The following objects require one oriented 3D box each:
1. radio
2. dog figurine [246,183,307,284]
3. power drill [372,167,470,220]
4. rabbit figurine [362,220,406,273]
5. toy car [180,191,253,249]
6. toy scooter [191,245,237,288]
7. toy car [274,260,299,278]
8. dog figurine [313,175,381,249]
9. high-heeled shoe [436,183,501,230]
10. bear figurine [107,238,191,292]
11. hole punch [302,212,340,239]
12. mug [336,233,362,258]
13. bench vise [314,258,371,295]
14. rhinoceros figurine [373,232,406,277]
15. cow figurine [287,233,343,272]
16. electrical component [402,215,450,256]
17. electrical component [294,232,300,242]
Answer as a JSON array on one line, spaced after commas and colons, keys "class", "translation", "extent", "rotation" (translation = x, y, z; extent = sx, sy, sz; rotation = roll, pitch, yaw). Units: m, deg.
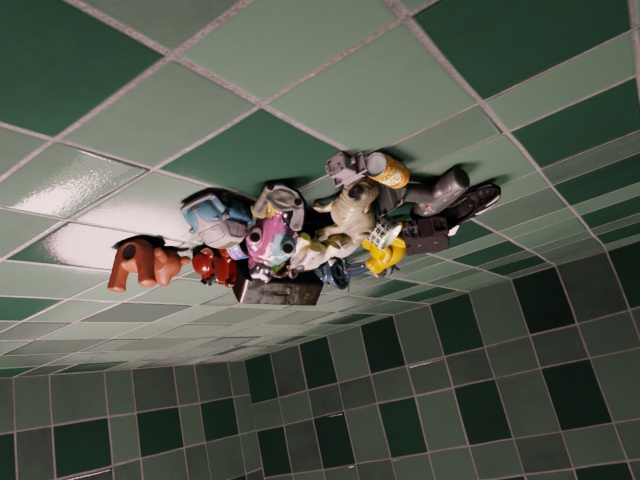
[{"class": "radio", "translation": [-0.118, 0.104, 1.398], "extent": [0.229, 0.131, 0.073], "rotation": [8, 115, -32]}, {"class": "dog figurine", "translation": [-0.104, -0.006, 1.159], "extent": [0.108, 0.191, 0.219], "rotation": [15, 162, -6]}, {"class": "power drill", "translation": [0.225, -0.095, 1.270], "extent": [0.207, 0.086, 0.232], "rotation": [3, 158, -30]}, {"class": "rabbit figurine", "translation": [0.169, 0.005, 1.494], "extent": [0.162, 0.122, 0.173], "rotation": [-15, 145, 33]}, {"class": "toy car", "translation": [-0.207, -0.032, 1.118], "extent": [0.109, 0.103, 0.161], "rotation": [-20, 160, 25]}, {"class": "toy scooter", "translation": [-0.255, 0.065, 1.335], "extent": [0.075, 0.135, 0.184], "rotation": [1, 159, -43]}, {"class": "toy car", "translation": [-0.067, 0.040, 1.365], "extent": [0.089, 0.053, 0.202], "rotation": [12, -154, 26]}, {"class": "dog figurine", "translation": [0.095, -0.069, 1.185], "extent": [0.172, 0.121, 0.190], "rotation": [0, 158, -38]}, {"class": "high-heeled shoe", "translation": [0.347, -0.073, 1.388], "extent": [0.249, 0.086, 0.145], "rotation": [-28, 179, -3]}, {"class": "bear figurine", "translation": [-0.398, 0.072, 1.276], "extent": [0.120, 0.132, 0.195], "rotation": [-10, 158, 14]}, {"class": "hole punch", "translation": [-0.015, -0.028, 1.330], "extent": [0.142, 0.092, 0.115], "rotation": [2, 130, -34]}, {"class": "mug", "translation": [0.052, 0.002, 1.429], "extent": [0.109, 0.081, 0.107], "rotation": [9, 148, -11]}, {"class": "bench vise", "translation": [0.087, 0.096, 1.710], "extent": [0.241, 0.129, 0.223], "rotation": [-15, 163, 32]}, {"class": "rhinoceros figurine", "translation": [0.217, 0.051, 1.675], "extent": [0.073, 0.112, 0.190], "rotation": [-9, 155, -20]}, {"class": "cow figurine", "translation": [-0.004, 0.032, 1.257], "extent": [0.167, 0.068, 0.098], "rotation": [-7, 136, -54]}, {"class": "electrical component", "translation": [0.272, -0.006, 1.379], "extent": [0.115, 0.058, 0.134], "rotation": [-8, 154, 10]}, {"class": "electrical component", "translation": [-0.080, -0.021, 1.232], "extent": [0.075, 0.048, 0.119], "rotation": [-20, 118, 28]}]
